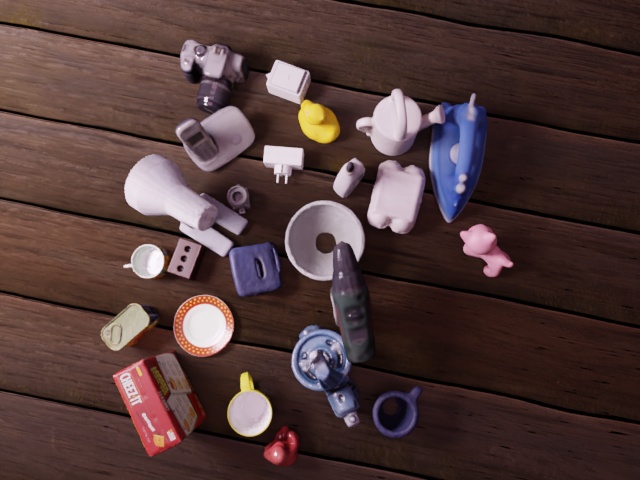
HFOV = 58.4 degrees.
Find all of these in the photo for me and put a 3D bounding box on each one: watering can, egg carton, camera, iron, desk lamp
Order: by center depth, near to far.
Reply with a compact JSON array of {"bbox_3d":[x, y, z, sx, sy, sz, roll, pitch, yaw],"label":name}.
[{"bbox_3d":[-0.266,-0.068,1.158,0.203,0.213,0.118,31,86,4],"label":"desk lamp"},{"bbox_3d":[0.166,-0.249,1.178,0.173,0.194,0.101,-26,84,-1],"label":"watering can"},{"bbox_3d":[0.295,-0.171,1.194,0.118,0.141,0.258,6,84,2],"label":"iron"},{"bbox_3d":[0.164,-0.092,1.224,0.107,0.069,0.150,13,85,3],"label":"egg carton"},{"bbox_3d":[-0.239,-0.352,1.243,0.143,0.101,0.137,14,85,3],"label":"camera"}]

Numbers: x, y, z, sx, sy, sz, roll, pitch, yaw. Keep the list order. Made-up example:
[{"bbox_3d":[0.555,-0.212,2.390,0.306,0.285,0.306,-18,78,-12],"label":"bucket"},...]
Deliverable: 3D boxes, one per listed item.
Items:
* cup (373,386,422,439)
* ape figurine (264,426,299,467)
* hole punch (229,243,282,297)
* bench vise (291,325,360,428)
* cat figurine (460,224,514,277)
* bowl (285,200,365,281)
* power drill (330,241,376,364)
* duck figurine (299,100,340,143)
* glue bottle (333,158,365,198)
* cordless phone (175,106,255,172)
[{"bbox_3d":[0.159,0.338,1.168,0.091,0.095,0.118,44,87,5],"label":"cup"},{"bbox_3d":[-0.078,0.429,1.165,0.078,0.092,0.076,-17,84,0],"label":"ape figurine"},{"bbox_3d":[-0.133,0.060,1.204,0.101,0.091,0.109,-14,84,0],"label":"hole punch"},{"bbox_3d":[0.029,0.262,1.116,0.207,0.220,0.121,45,87,5],"label":"bench vise"},{"bbox_3d":[0.347,0.016,1.186,0.128,0.118,0.067,43,87,5],"label":"cat figurine"},{"bbox_3d":[0.011,0.004,1.215,0.167,0.075,0.167,0,84,1],"label":"bowl"},{"bbox_3d":[0.060,0.124,1.135,0.075,0.208,0.230,-11,84,0],"label":"power drill"},{"bbox_3d":[-0.002,-0.261,1.237,0.104,0.086,0.077,44,87,5],"label":"duck figurine"},{"bbox_3d":[0.062,-0.136,1.179,0.037,0.173,0.078,40,86,5],"label":"glue bottle"},{"bbox_3d":[-0.220,-0.225,1.188,0.147,0.185,0.094,-38,84,-2],"label":"cordless phone"}]
